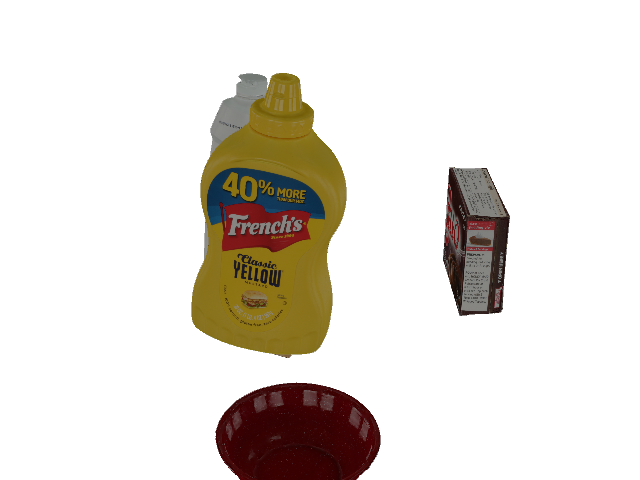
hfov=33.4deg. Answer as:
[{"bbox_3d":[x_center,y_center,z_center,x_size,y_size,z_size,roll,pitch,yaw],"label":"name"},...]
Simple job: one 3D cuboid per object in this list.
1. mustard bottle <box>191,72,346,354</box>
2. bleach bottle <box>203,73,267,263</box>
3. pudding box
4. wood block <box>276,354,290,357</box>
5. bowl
[{"bbox_3d":[-0.032,-0.018,0.711,0.096,0.192,0.058,13,28,9],"label":"mustard bottle"},{"bbox_3d":[-0.070,-0.045,1.109,0.103,0.251,0.068,16,24,25],"label":"bleach bottle"},{"bbox_3d":[0.128,-0.001,0.894,0.039,0.090,0.113,-1,24,-3],"label":"pudding box"},{"bbox_3d":[-0.053,0.035,1.404,0.090,0.206,0.090,15,21,12],"label":"wood block"},{"bbox_3d":[-0.022,0.211,1.055,0.162,0.055,0.162,1,30,0],"label":"bowl"}]
